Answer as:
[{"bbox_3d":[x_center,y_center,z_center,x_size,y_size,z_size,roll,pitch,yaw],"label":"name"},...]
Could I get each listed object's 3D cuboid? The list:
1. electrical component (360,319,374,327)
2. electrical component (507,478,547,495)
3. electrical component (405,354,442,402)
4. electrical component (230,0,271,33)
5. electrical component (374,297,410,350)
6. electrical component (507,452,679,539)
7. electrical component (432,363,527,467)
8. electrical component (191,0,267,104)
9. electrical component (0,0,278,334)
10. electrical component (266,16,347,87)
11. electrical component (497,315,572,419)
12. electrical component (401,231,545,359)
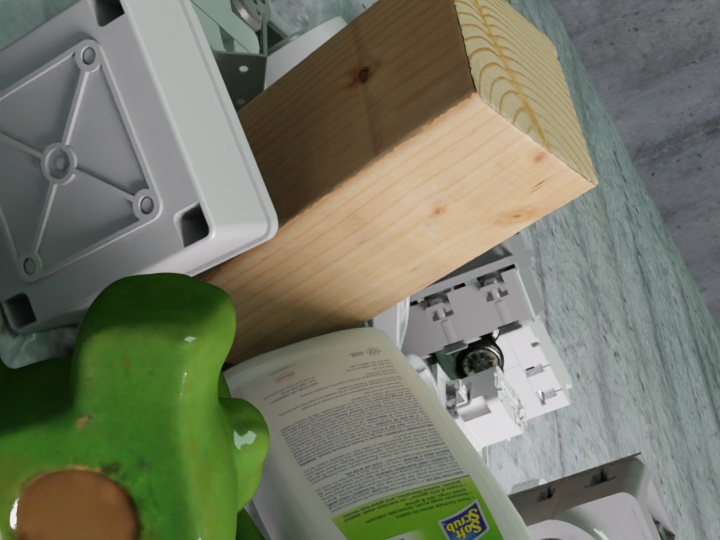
[{"bbox_3d":[-0.024,0.032,0.608,0.048,0.062,0.048,-7,90,-74],"label":"electrical component"},{"bbox_3d":[0.118,0.184,0.806,0.045,0.055,0.045,50,26,-36],"label":"electrical component"},{"bbox_3d":[0.022,0.085,0.690,0.055,0.047,0.055,50,26,-36],"label":"electrical component"},{"bbox_3d":[-0.090,-0.161,0.670,0.045,0.055,0.045,50,27,-38],"label":"electrical component"},{"bbox_3d":[0.000,0.000,0.678,0.053,0.059,0.095,-69,162,-62],"label":"electrical component"},{"bbox_3d":[0.060,0.169,0.495,0.105,0.186,0.060,67,21,1],"label":"electrical component"},{"bbox_3d":[0.086,0.106,0.802,0.081,0.064,0.042,53,24,-31],"label":"electrical component"},{"bbox_3d":[-0.099,-0.128,0.616,0.095,0.054,0.059,35,37,-54],"label":"electrical component"},{"bbox_3d":[-0.104,-0.043,0.436,0.056,0.109,0.108,-12,79,-66],"label":"electrical component"},{"bbox_3d":[-0.036,-0.118,0.699,0.064,0.099,0.099,57,22,-7],"label":"electrical component"},{"bbox_3d":[0.149,0.086,0.986,0.089,0.056,0.050,61,21,-13],"label":"electrical component"},{"bbox_3d":[0.061,0.024,0.746,0.063,0.121,0.079,70,21,2],"label":"electrical component"}]
